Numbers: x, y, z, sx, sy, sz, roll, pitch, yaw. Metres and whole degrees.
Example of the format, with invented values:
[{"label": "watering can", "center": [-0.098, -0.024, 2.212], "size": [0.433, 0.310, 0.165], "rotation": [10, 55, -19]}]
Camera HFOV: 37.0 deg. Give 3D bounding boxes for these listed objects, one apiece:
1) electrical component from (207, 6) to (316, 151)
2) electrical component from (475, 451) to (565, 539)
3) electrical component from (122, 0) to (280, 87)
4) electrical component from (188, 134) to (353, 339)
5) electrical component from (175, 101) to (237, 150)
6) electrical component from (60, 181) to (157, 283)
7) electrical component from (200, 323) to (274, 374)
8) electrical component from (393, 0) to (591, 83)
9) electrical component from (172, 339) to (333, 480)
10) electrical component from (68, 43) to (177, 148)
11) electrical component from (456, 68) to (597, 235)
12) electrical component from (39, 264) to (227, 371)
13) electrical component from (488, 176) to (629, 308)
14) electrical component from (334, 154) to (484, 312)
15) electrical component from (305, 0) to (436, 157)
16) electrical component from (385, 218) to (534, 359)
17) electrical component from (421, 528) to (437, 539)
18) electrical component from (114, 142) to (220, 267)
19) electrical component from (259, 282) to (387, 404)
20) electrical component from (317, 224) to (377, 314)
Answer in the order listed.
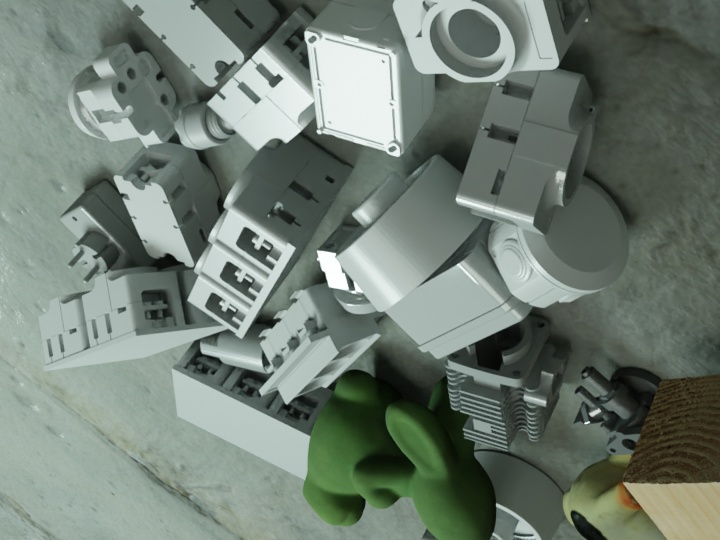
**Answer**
[{"label": "electrical component", "center": [-0.052, -0.124, 0.723], "size": [0.056, 0.050, 0.089], "rotation": [43, 144, -12]}, {"label": "electrical component", "center": [0.127, 0.223, 0.980], "size": [0.108, 0.060, 0.108], "rotation": [21, 143, 17]}, {"label": "electrical component", "center": [-0.103, -0.176, 0.698], "size": [0.089, 0.055, 0.050], "rotation": [45, 143, -15]}, {"label": "electrical component", "center": [-0.075, -0.027, 0.821], "size": [0.062, 0.089, 0.150], "rotation": [34, 145, -1]}, {"label": "electrical component", "center": [-0.106, -0.109, 0.797], "size": [0.061, 0.035, 0.035], "rotation": [-5, 129, 38]}, {"label": "electrical component", "center": [-0.231, -0.021, 0.962], "size": [0.047, 0.075, 0.083], "rotation": [-18, 120, 48]}, {"label": "electrical component", "center": [-0.112, 0.068, 1.001], "size": [0.081, 0.043, 0.043], "rotation": [10, 138, 30]}, {"label": "electrical component", "center": [0.055, -0.179, 0.565], "size": [0.089, 0.061, 0.150], "rotation": [5, 136, 34]}, {"label": "electrical component", "center": [-0.100, 0.128, 1.046], "size": [0.150, 0.061, 0.089], "rotation": [24, 143, 14]}, {"label": "electrical component", "center": [-0.182, -0.129, 0.814], "size": [0.057, 0.058, 0.078], "rotation": [-3, 131, 36]}, {"label": "electrical component", "center": [0.101, -0.070, 0.627], "size": [0.056, 0.089, 0.050], "rotation": [19, 180, 20]}, {"label": "electrical component", "center": [-0.205, 0.041, 0.977], "size": [0.186, 0.105, 0.060], "rotation": [-20, 79, 49]}, {"label": "electrical component", "center": [0.126, -0.018, 0.684], "size": [0.080, 0.080, 0.051], "rotation": [39, 149, -7]}, {"label": "electrical component", "center": [0.030, -0.031, 0.724], "size": [0.060, 0.108, 0.108], "rotation": [45, 144, -5]}, {"label": "electrical component", "center": [0.011, -0.121, 0.669], "size": [0.062, 0.061, 0.096], "rotation": [19, 142, 21]}, {"label": "electrical component", "center": [0.078, 0.007, 0.752], "size": [0.057, 0.078, 0.113], "rotation": [44, 143, -10]}, {"label": "electrical component", "center": [0.101, 0.282, 1.079], "size": [0.056, 0.050, 0.089], "rotation": [3, 134, 36]}, {"label": "electrical component", "center": [-0.151, -0.057, 0.875], "size": [0.050, 0.055, 0.089], "rotation": [13, 140, 27]}, {"label": "electrical component", "center": [-0.038, 0.058, 0.907], "size": [0.063, 0.079, 0.121], "rotation": [61, 147, 14]}, {"label": "electrical component", "center": [0.000, 0.000, 0.833], "size": [0.066, 0.048, 0.055], "rotation": [9, 130, 30]}]
